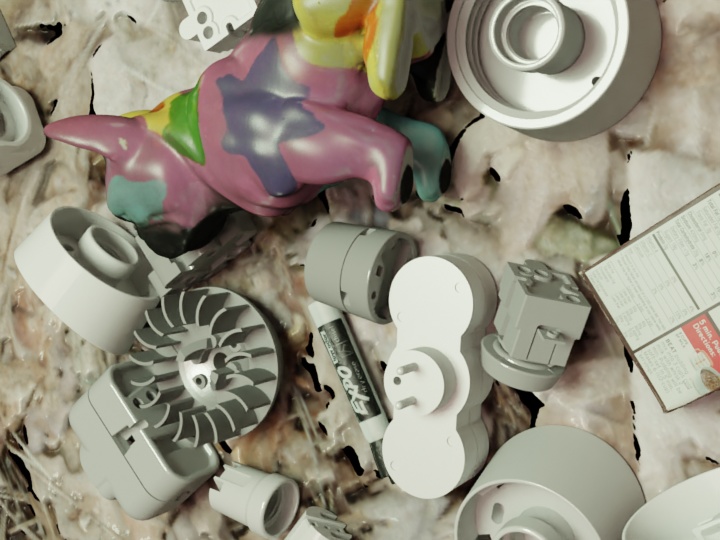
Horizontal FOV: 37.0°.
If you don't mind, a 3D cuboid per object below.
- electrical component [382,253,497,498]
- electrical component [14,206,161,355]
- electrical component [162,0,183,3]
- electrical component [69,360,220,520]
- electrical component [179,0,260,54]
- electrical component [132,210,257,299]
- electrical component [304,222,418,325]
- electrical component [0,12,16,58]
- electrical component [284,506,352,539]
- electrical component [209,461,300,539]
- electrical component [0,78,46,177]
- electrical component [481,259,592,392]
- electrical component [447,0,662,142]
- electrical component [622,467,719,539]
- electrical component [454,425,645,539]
[{"bbox_3d":[0.038,0.061,0.606,0.052,0.074,0.138,6,97,28],"label":"electrical component"},{"bbox_3d":[-0.179,0.007,0.711,0.099,0.099,0.064,47,107,18],"label":"electrical component"},{"bbox_3d":[-0.123,-0.210,0.693,0.040,0.040,0.078,-28,81,28],"label":"electrical component"},{"bbox_3d":[-0.149,0.116,0.725,0.059,0.054,0.095,-44,74,24],"label":"electrical component"},{"bbox_3d":[-0.069,-0.158,0.659,0.066,0.055,0.048,-29,80,27],"label":"electrical component"},{"bbox_3d":[-0.111,-0.027,0.692,0.078,0.058,0.057,-37,79,26],"label":"electrical component"},{"bbox_3d":[0.000,0.000,0.634,0.047,0.055,0.055,15,101,31],"label":"electrical component"},{"bbox_3d":[-0.330,-0.184,0.746,0.062,0.150,0.089,-31,79,26],"label":"electrical component"},{"bbox_3d":[-0.032,0.177,0.674,0.040,0.040,0.046,39,105,21],"label":"electrical component"},{"bbox_3d":[-0.069,0.146,0.692,0.046,0.040,0.040,15,101,32],"label":"electrical component"},{"bbox_3d":[-0.271,-0.099,0.752,0.059,0.095,0.053,-24,82,28],"label":"electrical component"},{"bbox_3d":[0.094,0.032,0.585,0.048,0.066,0.055,11,112,-11],"label":"electrical component"},{"bbox_3d":[0.098,-0.123,0.567,0.108,0.060,0.108,2,95,29],"label":"electrical component"},{"bbox_3d":[0.186,0.129,0.519,0.099,0.099,0.064,-38,82,26],"label":"electrical component"},{"bbox_3d":[0.104,0.144,0.596,0.099,0.064,0.099,12,113,29],"label":"electrical component"}]
